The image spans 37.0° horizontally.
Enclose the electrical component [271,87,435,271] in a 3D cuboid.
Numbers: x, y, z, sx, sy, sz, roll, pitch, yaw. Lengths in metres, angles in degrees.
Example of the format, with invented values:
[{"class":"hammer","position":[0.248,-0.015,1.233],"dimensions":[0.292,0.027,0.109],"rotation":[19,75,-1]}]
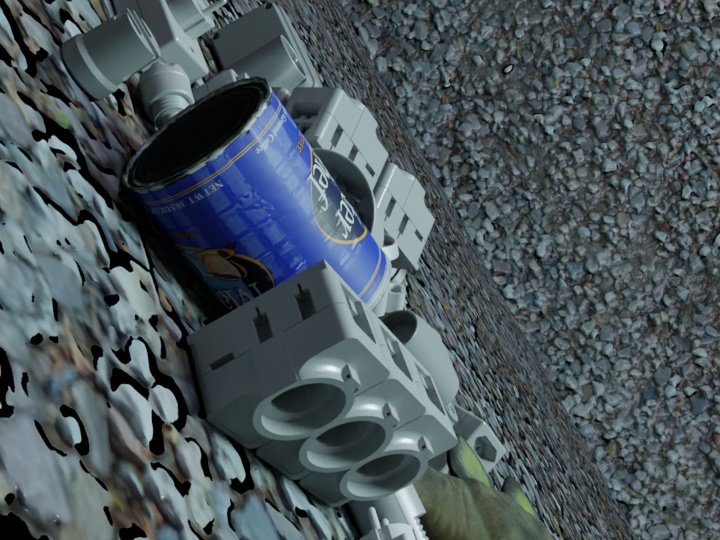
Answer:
[{"class":"electrical component","position":[-0.023,-0.078,0.909],"dimensions":[0.186,0.105,0.060],"rotation":[50,56,-47]}]

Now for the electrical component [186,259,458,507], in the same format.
[{"class":"electrical component","position":[-0.016,0.073,0.610],"dimensions":[0.150,0.089,0.061],"rotation":[48,16,-50]}]

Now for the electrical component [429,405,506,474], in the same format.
[{"class":"electrical component","position":[0.070,0.150,0.915],"dimensions":[0.077,0.065,0.047],"rotation":[27,-21,50]}]

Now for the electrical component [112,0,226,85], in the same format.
[{"class":"electrical component","position":[-0.133,-0.185,0.793],"dimensions":[0.047,0.076,0.083],"rotation":[45,19,-57]}]

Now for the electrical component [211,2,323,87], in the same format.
[{"class":"electrical component","position":[-0.086,-0.189,1.028],"dimensions":[0.113,0.078,0.057],"rotation":[66,9,26]}]

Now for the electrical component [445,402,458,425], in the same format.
[{"class":"electrical component","position":[0.047,0.120,0.888],"dimensions":[0.045,0.055,0.045],"rotation":[57,10,-17]}]

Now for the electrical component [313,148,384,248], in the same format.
[{"class":"electrical component","position":[-0.032,-0.034,0.813],"dimensions":[0.099,0.099,0.064],"rotation":[66,5,28]}]

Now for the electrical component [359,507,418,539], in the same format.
[{"class":"electrical component","position":[0.020,0.174,0.628],"dimensions":[0.065,0.047,0.076],"rotation":[50,14,-46]}]

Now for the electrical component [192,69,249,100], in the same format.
[{"class":"electrical component","position":[-0.093,-0.100,0.793],"dimensions":[0.061,0.061,0.096],"rotation":[51,14,-43]}]

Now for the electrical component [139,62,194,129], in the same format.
[{"class":"electrical component","position":[-0.128,-0.110,0.726],"dimensions":[0.035,0.035,0.061],"rotation":[46,20,-55]}]

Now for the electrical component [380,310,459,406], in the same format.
[{"class":"electrical component","position":[0.026,0.076,0.846],"dimensions":[0.077,0.079,0.044],"rotation":[55,28,-36]}]

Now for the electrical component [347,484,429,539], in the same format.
[{"class":"electrical component","position":[0.019,0.155,0.686],"dimensions":[0.081,0.043,0.043],"rotation":[63,10,16]}]

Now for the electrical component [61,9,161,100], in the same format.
[{"class":"electrical component","position":[-0.149,-0.131,0.647],"dimensions":[0.040,0.046,0.040],"rotation":[57,11,-17]}]

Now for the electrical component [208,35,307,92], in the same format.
[{"class":"electrical component","position":[-0.083,-0.153,0.946],"dimensions":[0.079,0.077,0.043],"rotation":[63,10,9]}]

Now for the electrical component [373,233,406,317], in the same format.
[{"class":"electrical component","position":[0.000,0.000,0.873],"dimensions":[0.058,0.078,0.057],"rotation":[-86,-176,-71]}]
